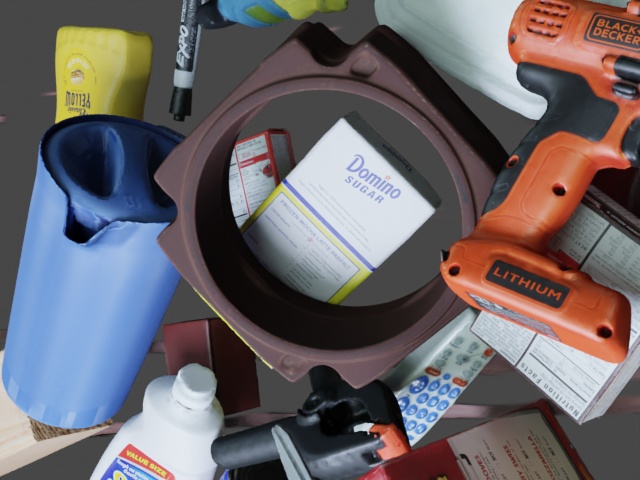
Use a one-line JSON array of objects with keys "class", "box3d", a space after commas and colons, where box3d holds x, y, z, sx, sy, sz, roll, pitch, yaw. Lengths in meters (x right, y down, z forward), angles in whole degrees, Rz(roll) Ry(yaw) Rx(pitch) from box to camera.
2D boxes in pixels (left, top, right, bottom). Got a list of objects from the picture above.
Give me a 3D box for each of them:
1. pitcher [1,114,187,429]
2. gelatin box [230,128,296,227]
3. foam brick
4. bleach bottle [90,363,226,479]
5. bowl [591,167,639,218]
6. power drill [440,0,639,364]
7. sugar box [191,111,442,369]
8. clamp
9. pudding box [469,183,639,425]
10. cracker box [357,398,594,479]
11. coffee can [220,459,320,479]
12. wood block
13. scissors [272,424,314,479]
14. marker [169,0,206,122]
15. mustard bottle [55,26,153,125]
[{"class": "pitcher", "box3d": [-0.173, 0.027, 0.848, 0.145, 0.149, 0.243, 55, 134, 37]}, {"class": "gelatin box", "box3d": [-0.050, -0.035, 0.835, 0.073, 0.030, 0.089, -16, 84, 37]}, {"class": "foam brick", "box3d": [-0.088, 0.101, 0.859, 0.053, 0.051, 0.078, -7, 89, 37]}, {"class": "bleach bottle", "box3d": [-0.135, 0.183, 0.850, 0.103, 0.067, 0.251, 42, 132, 20]}, {"class": "bowl", "box3d": [0.216, -0.019, 0.626, 0.162, 0.055, 0.162, 3, 95, 36]}, {"class": "power drill", "box3d": [0.160, -0.034, 0.563, 0.185, 0.057, 0.187, 21, 80, 30]}, {"class": "sugar box", "box3d": [-0.005, 0.001, 0.770, 0.093, 0.048, 0.176, 46, 109, 1]}, {"class": "clamp", "box3d": [-0.006, 0.129, 0.730, 0.120, 0.039, 0.172, -48, 24, -12]}, {"class": "pudding box", "box3d": [0.152, 0.036, 0.618, 0.090, 0.039, 0.114, 42, 117, 27]}, {"class": "cracker box", "box3d": [0.108, 0.193, 0.622, 0.072, 0.213, 0.164, -40, 70, 30]}, {"class": "coffee can", "box3d": [-0.055, 0.242, 0.813, 0.103, 0.102, 0.140, 44, 117, 25]}, {"class": "wood block", "box3d": [-0.301, 0.167, 0.996, 0.206, 0.090, 0.090, -28, 76, 35]}, {"class": "scissors", "box3d": [0.036, 0.184, 0.530, 0.096, 0.016, 0.202, -17, 84, 35]}, {"class": "marker", "box3d": [-0.108, -0.158, 0.875, 0.020, 0.020, 0.121, 16, 102, 34]}, {"class": "mustard bottle", "box3d": [-0.191, -0.085, 0.918, 0.096, 0.058, 0.192, 11, 100, 37]}]
